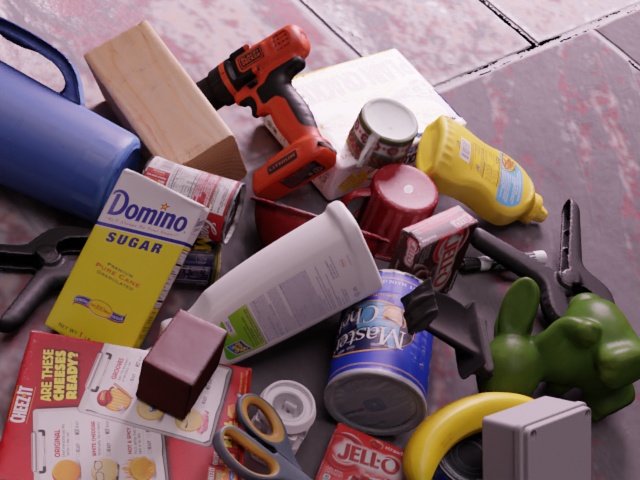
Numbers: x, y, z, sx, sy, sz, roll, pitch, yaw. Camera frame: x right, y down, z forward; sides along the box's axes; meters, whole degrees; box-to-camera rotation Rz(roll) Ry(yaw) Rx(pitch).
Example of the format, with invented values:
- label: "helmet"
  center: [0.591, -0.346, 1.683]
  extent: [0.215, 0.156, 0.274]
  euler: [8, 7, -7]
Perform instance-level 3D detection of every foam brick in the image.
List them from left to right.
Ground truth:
- label: "foam brick"
  center: [-0.126, 0.113, 0.973]
  extent: [0.051, 0.053, 0.078]
  euler: [24, 41, 6]

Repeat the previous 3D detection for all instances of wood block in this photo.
- label: "wood block"
  center: [-0.180, -0.145, 1.245]
  extent: [0.090, 0.091, 0.206]
  euler: [-32, 62, -9]

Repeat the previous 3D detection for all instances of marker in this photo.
- label: "marker"
  center: [0.219, 0.027, 1.290]
  extent: [0.121, 0.020, 0.020]
  euler: [-5, 51, -22]

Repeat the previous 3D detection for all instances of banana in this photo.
- label: "banana"
  center: [0.144, 0.192, 1.056]
  extent: [0.197, 0.037, 0.069]
  euler: [-28, 80, -34]

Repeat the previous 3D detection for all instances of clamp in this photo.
- label: "clamp"
  center: [-0.294, 0.021, 1.109]
  extent: [0.120, 0.039, 0.171]
  euler: [45, 44, 15]
- label: "clamp"
  center: [0.278, 0.050, 1.262]
  extent: [0.164, 0.036, 0.210]
  euler: [-10, 62, -23]

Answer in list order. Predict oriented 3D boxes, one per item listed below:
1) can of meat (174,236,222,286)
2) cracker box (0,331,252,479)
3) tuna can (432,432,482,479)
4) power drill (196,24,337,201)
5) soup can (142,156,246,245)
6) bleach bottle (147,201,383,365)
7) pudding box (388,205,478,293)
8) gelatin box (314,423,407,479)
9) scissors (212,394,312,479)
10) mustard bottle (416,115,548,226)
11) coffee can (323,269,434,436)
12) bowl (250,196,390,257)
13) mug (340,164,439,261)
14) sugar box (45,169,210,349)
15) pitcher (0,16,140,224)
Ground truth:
- label: "can of meat"
  center: [-0.153, 0.002, 1.162]
  extent: [0.084, 0.057, 0.102]
  euler: [4, 47, -11]
- label: "cracker box"
  center: [-0.177, 0.182, 0.980]
  extent: [0.213, 0.072, 0.164]
  euler: [10, 45, -8]
- label: "tuna can"
  center: [0.148, 0.223, 1.077]
  extent: [0.086, 0.034, 0.086]
  euler: [9, 47, -10]
- label: "power drill"
  center: [-0.072, -0.144, 1.280]
  extent: [0.057, 0.185, 0.188]
  euler: [20, 45, -61]
- label: "soup can"
  center: [-0.136, -0.043, 1.120]
  extent: [0.102, 0.069, 0.068]
  euler: [18, 46, 5]
- label: "bleach bottle"
  center: [-0.067, 0.063, 1.066]
  extent: [0.250, 0.102, 0.068]
  euler: [-28, 32, -4]
- label: "pudding box"
  center: [0.121, 0.023, 1.194]
  extent: [0.089, 0.114, 0.039]
  euler: [-22, 56, -33]
- label: "gelatin box"
  center: [0.044, 0.228, 1.039]
  extent: [0.089, 0.030, 0.073]
  euler: [24, 46, 3]
- label: "scissors"
  center: [-0.017, 0.211, 0.990]
  extent: [0.201, 0.016, 0.096]
  euler: [34, 37, -28]
- label: "mustard bottle"
  center: [0.208, -0.072, 1.323]
  extent: [0.191, 0.058, 0.096]
  euler: [28, 49, -23]
- label: "coffee can"
  center: [0.065, 0.115, 1.099]
  extent: [0.103, 0.103, 0.140]
  euler: [17, 46, -4]
- label: "bowl"
  center: [-0.008, 0.001, 1.177]
  extent: [0.162, 0.162, 0.055]
  euler: [18, 90, -3]
- label: "mug"
  center: [0.079, -0.036, 1.256]
  extent: [0.117, 0.082, 0.093]
  euler: [7, 48, -13]
- label: "sugar box"
  center: [-0.191, 0.026, 1.063]
  extent: [0.093, 0.048, 0.176]
  euler: [26, 90, 5]
- label: "pitcher"
  center: [-0.320, -0.125, 1.164]
  extent: [0.243, 0.149, 0.144]
  euler: [26, 46, 1]
